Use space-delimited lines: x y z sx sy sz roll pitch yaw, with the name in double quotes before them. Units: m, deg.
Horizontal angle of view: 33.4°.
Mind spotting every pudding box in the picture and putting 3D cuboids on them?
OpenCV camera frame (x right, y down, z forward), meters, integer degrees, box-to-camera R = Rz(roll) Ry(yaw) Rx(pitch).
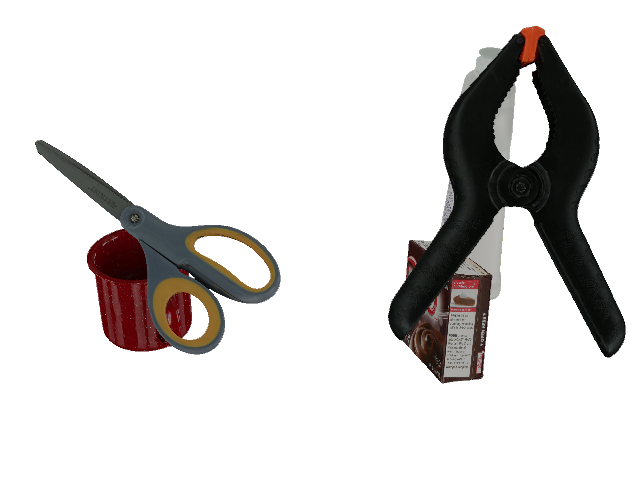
"pudding box" 0.100 0.055 0.869 0.039 0.090 0.113 -1 14 -15

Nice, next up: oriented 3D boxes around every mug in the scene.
"mug" -0.151 0.050 0.946 0.093 0.081 0.117 -19 37 -27

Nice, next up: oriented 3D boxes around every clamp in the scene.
"clamp" 0.091 -0.021 0.550 0.120 0.171 0.039 -4 -1 -2

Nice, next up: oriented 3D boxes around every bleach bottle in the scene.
"bleach bottle" 0.160 -0.068 1.079 0.068 0.251 0.102 2 31 0

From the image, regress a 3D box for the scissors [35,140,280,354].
"scissors" -0.124 0.007 0.707 0.202 0.096 0.016 21 -15 14
